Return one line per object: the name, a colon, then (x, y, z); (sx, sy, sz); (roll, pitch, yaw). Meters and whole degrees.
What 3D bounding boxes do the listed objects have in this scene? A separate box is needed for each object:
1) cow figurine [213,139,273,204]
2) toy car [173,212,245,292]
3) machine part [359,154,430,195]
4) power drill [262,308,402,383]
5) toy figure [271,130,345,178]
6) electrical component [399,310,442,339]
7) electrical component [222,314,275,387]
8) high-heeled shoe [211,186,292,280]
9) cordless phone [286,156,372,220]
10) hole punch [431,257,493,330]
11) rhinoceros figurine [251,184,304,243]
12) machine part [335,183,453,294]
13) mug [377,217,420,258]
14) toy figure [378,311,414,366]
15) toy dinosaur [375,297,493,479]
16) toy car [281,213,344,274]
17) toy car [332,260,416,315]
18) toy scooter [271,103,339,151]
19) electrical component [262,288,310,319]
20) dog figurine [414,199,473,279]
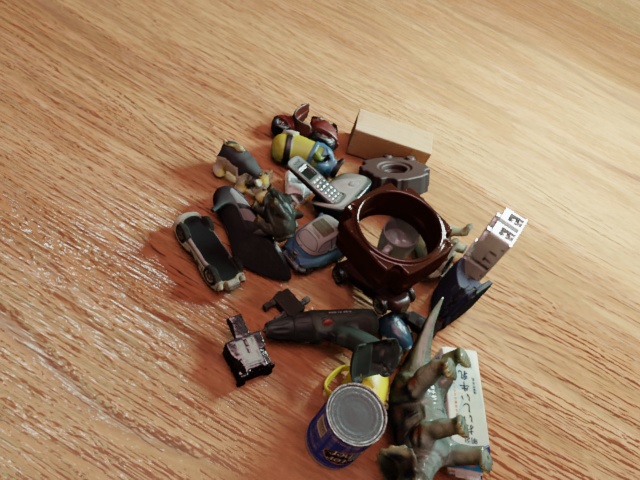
cow figurine: (-0.164, -0.158, 1.229); (0.167, 0.098, 0.068); (37, 45, 11)
toy car: (-0.228, 0.023, 1.098); (0.073, 0.056, 0.202); (-22, 65, -37)
machine part: (0.183, -0.158, 1.327); (0.179, 0.056, 0.179); (0, 29, 0)
power drill: (0.033, 0.188, 0.995); (0.232, 0.207, 0.086); (-3, 100, -30)
toy figure: (-0.033, -0.208, 1.321); (0.180, 0.082, 0.089); (28, 48, 0)
electrical component: (0.204, 0.166, 1.125); (0.102, 0.078, 0.045); (31, 73, 11)
electrical component: (-0.142, 0.201, 0.994); (0.075, 0.047, 0.119); (-19, 62, -30)
high-heeled shoe: (-0.143, -0.017, 1.167); (0.248, 0.086, 0.145); (46, 20, -4)
cordless phone: (0.016, -0.139, 1.253); (0.184, 0.088, 0.146); (44, 52, -1)
hole punch: (0.291, 0.112, 1.156); (0.092, 0.142, 0.116); (47, 40, 16)
rhinoceros figurine: (-0.084, -0.060, 1.146); (0.112, 0.073, 0.190); (36, 15, -18)
machine part: (0.151, -0.009, 1.091); (0.201, 0.087, 0.201); (-28, 65, -27)
mug: (0.162, 0.020, 1.193); (0.081, 0.107, 0.109); (31, 56, 12)
toy figure: (0.172, 0.216, 1.079); (0.064, 0.057, 0.154); (-33, 70, 1)
toy dinosaur: (0.178, 0.301, 0.949); (0.131, 0.192, 0.405); (46, 31, -32)
toy car: (-0.002, -0.004, 1.162); (0.162, 0.102, 0.109); (-25, 64, -34)
toy car: (0.108, 0.096, 1.126); (0.089, 0.053, 0.202); (-22, 35, -30)
toy scooter: (-0.026, -0.297, 1.397); (0.184, 0.075, 0.135); (22, 49, 4)
electrical component: (-0.066, 0.129, 1.090); (0.094, 0.021, 0.063); (-30, 67, -33)
dog figurine: (0.236, -0.009, 1.260); (0.191, 0.121, 0.172); (29, 46, 23)
